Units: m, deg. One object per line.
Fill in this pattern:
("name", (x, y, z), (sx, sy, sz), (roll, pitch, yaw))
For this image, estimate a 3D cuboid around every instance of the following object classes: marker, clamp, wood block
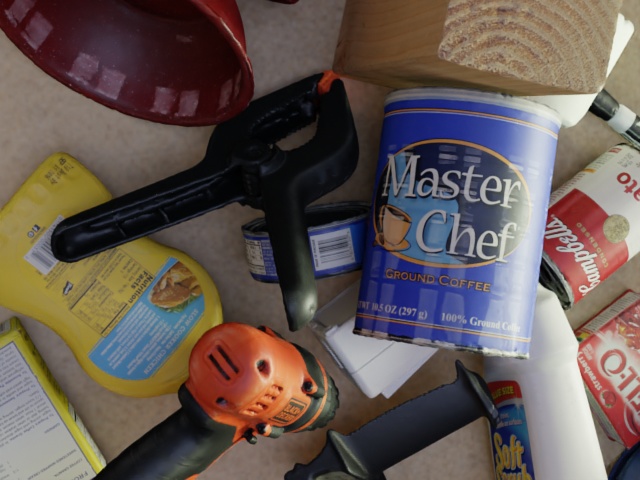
("marker", (0.228, -0.071, 0.747), (0.121, 0.020, 0.020), (34, 88, -14))
("clamp", (-0.047, -0.036, 0.629), (0.165, 0.209, 0.036), (10, 133, 19))
("wood block", (0.082, -0.132, 0.608), (0.090, 0.206, 0.091), (10, 94, -14))

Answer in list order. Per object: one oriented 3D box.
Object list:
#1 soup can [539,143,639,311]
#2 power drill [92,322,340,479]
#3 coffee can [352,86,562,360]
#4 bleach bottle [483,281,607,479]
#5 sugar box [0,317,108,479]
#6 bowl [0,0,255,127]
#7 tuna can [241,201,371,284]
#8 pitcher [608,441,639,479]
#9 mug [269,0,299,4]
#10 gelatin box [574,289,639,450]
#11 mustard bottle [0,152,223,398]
("soup can", (0.183, -0.010, 0.718), (0.102, 0.068, 0.068), (-37, 103, -8))
("power drill", (-0.075, 0.127, 0.610), (0.187, 0.184, 0.057), (-43, 68, 0))
("coffee can", (0.078, -0.008, 0.614), (0.102, 0.103, 0.140), (9, 87, -14))
("bleach bottle", (0.146, 0.130, 0.711), (0.068, 0.103, 0.251), (-15, 98, -13))
("sugar box", (-0.183, 0.146, 0.662), (0.093, 0.048, 0.176), (-29, 105, -9))
("bowl", (-0.105, -0.132, 0.606), (0.162, 0.162, 0.055), (26, 65, -15))
("tuna can", (-0.004, 0.001, 0.666), (0.086, 0.086, 0.034), (-12, 100, -12))
("pitcher", (0.325, 0.231, 0.757), (0.149, 0.145, 0.242), (-39, 107, 6))
("mug", (-0.043, -0.190, 0.624), (0.093, 0.117, 0.081), (19, 97, 16))
("gelatin box", (0.220, 0.092, 0.757), (0.073, 0.030, 0.089), (-35, 103, -7))
("mustard bottle", (-0.118, 0.040, 0.658), (0.191, 0.058, 0.096), (41, 81, -14))
